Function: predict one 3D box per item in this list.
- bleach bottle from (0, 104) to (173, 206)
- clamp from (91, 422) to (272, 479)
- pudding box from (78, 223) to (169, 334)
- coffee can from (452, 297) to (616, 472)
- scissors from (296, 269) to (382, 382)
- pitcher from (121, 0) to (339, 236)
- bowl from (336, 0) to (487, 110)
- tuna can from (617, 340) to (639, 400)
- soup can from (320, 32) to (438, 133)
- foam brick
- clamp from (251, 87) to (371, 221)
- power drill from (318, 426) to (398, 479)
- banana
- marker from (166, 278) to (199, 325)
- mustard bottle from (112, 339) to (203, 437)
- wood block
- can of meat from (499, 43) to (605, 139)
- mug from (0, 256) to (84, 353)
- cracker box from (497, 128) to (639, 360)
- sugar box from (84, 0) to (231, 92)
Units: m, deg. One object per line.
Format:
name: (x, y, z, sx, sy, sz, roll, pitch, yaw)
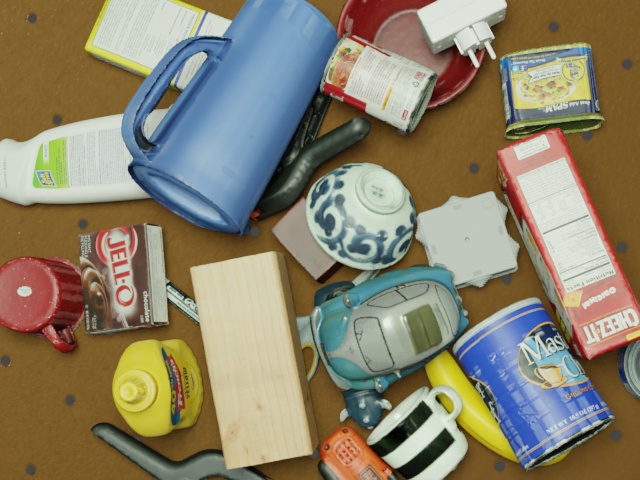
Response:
bleach bottle: (-0.264, -0.092, 1.182, 0.251, 0.068, 0.102, -3, 84, 9)
clamp: (-0.150, 0.265, 1.145, 0.210, 0.036, 0.164, -11, 85, 4)
pudding box: (-0.214, 0.042, 1.162, 0.090, 0.039, 0.113, -9, 84, 26)
coffee can: (0.211, 0.143, 1.060, 0.103, 0.102, 0.140, -31, 70, 3)
scissors: (-0.009, 0.074, 1.155, 0.096, 0.016, 0.202, 30, 89, 5)
pitcher: (-0.087, -0.139, 1.084, 0.145, 0.149, 0.242, 27, 75, 7)
bowl: (0.099, -0.213, 1.149, 0.162, 0.055, 0.162, -1, 85, 7)
tuna can: (0.352, 0.128, 1.097, 0.086, 0.033, 0.086, -1, 85, 7)
soup can: (0.060, -0.160, 1.087, 0.102, 0.068, 0.068, 26, 88, 8)
foam brick: (-0.008, 0.001, 1.145, 0.053, 0.051, 0.078, -42, 81, 3)
clamp: (-0.017, -0.087, 1.136, 0.039, 0.120, 0.171, 33, 94, -30)
power drill: (0.021, 0.314, 1.094, 0.187, 0.057, 0.184, -39, 79, -13)
banana: (0.180, 0.181, 1.115, 0.198, 0.037, 0.069, 32, 60, 6)
marker: (-0.136, 0.080, 1.170, 0.121, 0.020, 0.020, 38, 90, 9)
mustard bottle: (-0.167, 0.149, 1.080, 0.058, 0.191, 0.096, -8, 84, 6)
wood block: (-0.065, 0.121, 1.103, 0.090, 0.091, 0.206, -11, 86, 4)
can of meat: (0.242, -0.157, 1.126, 0.102, 0.057, 0.084, -6, 82, 6)
mug: (-0.302, 0.071, 1.161, 0.093, 0.081, 0.117, -29, 82, 4)
cracker box: (0.246, 0.007, 1.056, 0.072, 0.164, 0.214, -23, 82, 6)
sugar box: (-0.162, -0.217, 1.189, 0.176, 0.048, 0.093, 24, 88, 5)
